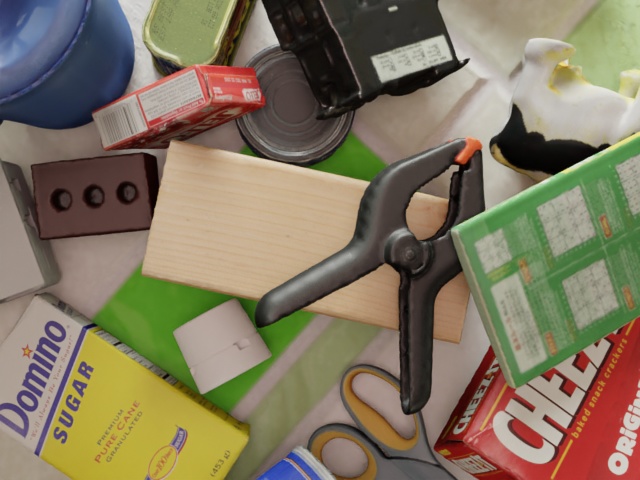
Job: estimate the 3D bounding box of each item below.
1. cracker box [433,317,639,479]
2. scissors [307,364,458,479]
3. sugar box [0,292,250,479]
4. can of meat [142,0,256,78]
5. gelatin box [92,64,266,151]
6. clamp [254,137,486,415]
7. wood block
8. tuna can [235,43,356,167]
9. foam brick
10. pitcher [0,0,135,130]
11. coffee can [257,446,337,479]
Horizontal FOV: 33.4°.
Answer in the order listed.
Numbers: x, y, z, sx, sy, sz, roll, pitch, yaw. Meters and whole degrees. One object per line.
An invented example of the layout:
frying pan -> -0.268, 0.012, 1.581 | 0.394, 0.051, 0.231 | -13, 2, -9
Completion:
cracker box -> 0.210, 0.126, 0.705 | 0.213, 0.072, 0.164 | 34, 71, -1
scissors -> 0.068, 0.177, 0.725 | 0.096, 0.016, 0.202 | -39, 74, 8
sugar box -> -0.144, 0.122, 0.732 | 0.176, 0.048, 0.093 | 33, 89, -2
can of meat -> -0.079, -0.157, 0.714 | 0.057, 0.084, 0.102 | 20, 89, -2
gelatin box -> -0.091, -0.085, 0.697 | 0.089, 0.073, 0.030 | -19, 88, 25
clamp -> 0.039, 0.009, 0.646 | 0.120, 0.039, 0.171 | 23, 85, -17
wood block -> -0.005, 0.001, 0.713 | 0.206, 0.090, 0.091 | 12, 90, -2
tuna can -> -0.018, -0.093, 0.740 | 0.086, 0.034, 0.086 | 0, 90, -1
foam brick -> -0.150, -0.029, 0.728 | 0.078, 0.051, 0.053 | -7, 91, -1
pitcher -> -0.185, -0.120, 0.632 | 0.149, 0.243, 0.145 | -17, 90, -1
coffee can -> -0.038, 0.216, 0.690 | 0.140, 0.103, 0.103 | -35, 91, -15
